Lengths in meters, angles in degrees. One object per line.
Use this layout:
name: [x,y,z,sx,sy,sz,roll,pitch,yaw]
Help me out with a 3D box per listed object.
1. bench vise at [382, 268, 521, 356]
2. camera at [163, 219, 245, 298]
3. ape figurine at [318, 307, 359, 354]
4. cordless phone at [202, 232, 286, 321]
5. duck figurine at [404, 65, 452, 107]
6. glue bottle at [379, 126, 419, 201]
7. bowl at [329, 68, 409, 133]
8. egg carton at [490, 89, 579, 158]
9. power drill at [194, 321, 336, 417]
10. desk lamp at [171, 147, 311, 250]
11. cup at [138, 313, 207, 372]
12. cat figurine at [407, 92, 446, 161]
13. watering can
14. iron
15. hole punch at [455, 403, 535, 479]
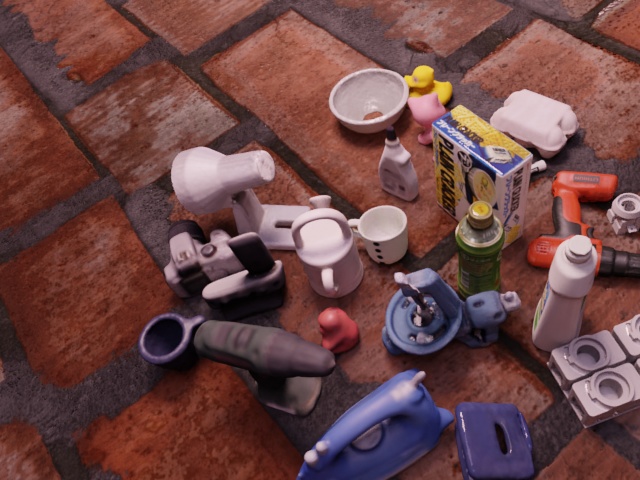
bench vise: [0.183,0.088,0.849,0.207,0.220,0.121,-26,54,-4]
camera: [-0.231,0.015,1.076,0.143,0.101,0.136,-24,54,-3]
ape figurine: [0.022,0.142,0.932,0.076,0.092,0.078,14,61,23]
cordless phone: [-0.142,0.051,0.977,0.147,0.185,0.094,-21,54,0]
duck figurine: [0.224,-0.327,1.205,0.104,0.086,0.077,0,56,14]
glue bottle: [0.139,-0.144,1.048,0.078,0.173,0.037,31,68,30]
bowl: [0.107,-0.281,1.210,0.167,0.075,0.167,-7,55,10]
egg carton: [0.410,-0.224,1.098,0.150,0.069,0.107,32,69,30]
power drill: [-0.066,0.188,0.850,0.229,0.209,0.076,11,60,21]
desk lamp: [-0.140,-0.083,1.050,0.202,0.214,0.118,1,57,15]
cup: [-0.234,0.176,0.971,0.118,0.095,0.091,-30,54,-7]
cat figurine: [0.225,-0.231,1.119,0.067,0.118,0.127,-28,54,-5]
watering can: [0.007,0.004,0.967,0.101,0.194,0.172,-28,54,-5]
iron: [0.057,0.274,0.802,0.258,0.142,0.118,-32,55,-9]
hole punch: [0.239,0.277,0.786,0.101,0.091,0.108,-11,55,7]
